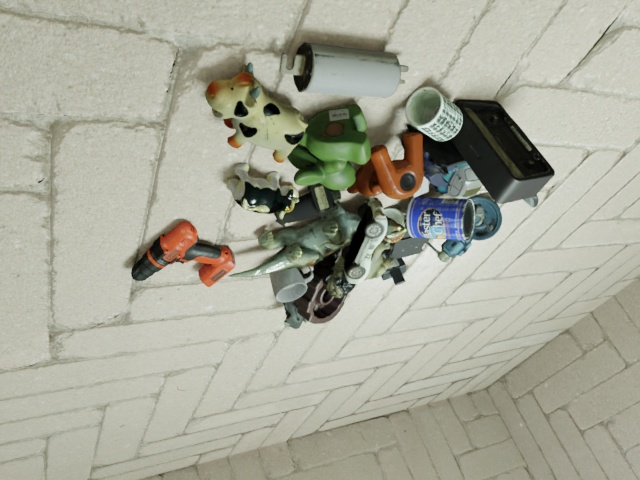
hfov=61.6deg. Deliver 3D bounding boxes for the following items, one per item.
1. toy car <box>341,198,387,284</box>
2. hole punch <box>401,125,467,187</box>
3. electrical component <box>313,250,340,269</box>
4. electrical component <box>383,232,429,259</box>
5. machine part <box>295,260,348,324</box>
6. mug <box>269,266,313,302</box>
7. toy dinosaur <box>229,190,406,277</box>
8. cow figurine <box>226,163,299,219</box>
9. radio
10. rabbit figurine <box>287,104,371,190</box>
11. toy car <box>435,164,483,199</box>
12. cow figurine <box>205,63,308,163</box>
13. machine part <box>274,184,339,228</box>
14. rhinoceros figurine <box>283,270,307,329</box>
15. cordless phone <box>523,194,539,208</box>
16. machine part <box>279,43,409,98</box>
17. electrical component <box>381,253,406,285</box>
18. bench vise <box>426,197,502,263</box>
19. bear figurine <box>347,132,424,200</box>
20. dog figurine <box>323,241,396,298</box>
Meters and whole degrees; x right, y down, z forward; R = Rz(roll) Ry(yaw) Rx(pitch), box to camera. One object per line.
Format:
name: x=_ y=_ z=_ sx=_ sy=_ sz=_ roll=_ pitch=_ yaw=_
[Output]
toy car: x=0.093 y=0.004 z=1.119 sx=0.056 sy=0.074 sz=0.201 roll=8 pitch=128 yaw=-17
hole punch: x=0.232 y=-0.172 z=1.133 sx=0.116 sy=0.142 sz=0.092 roll=-14 pitch=154 yaw=-38
electrical component: x=0.016 y=0.050 z=1.427 sx=0.063 sy=0.021 sz=0.094 roll=-5 pitch=144 yaw=-29
electrical component: x=0.235 y=-0.007 z=1.450 sx=0.115 sy=0.058 sz=0.134 roll=-17 pitch=149 yaw=-14
machine part: x=0.011 y=0.137 z=1.413 sx=0.179 sy=0.056 sz=0.179 roll=-30 pitch=135 yaw=-36
mug: x=-0.078 y=0.083 z=1.332 sx=0.109 sy=0.107 sz=0.080 roll=-29 pitch=149 yaw=3
toy dinosaur: x=-0.006 y=0.003 z=1.258 sx=0.405 sy=0.131 sz=0.192 roll=-25 pitch=152 yaw=16
cow figurine: x=-0.098 y=-0.085 z=1.071 sx=0.167 sy=0.098 sz=0.068 roll=11 pitch=129 yaw=-43
radio: x=0.363 y=-0.185 z=1.097 sx=0.131 sy=0.230 sz=0.073 roll=-9 pitch=148 yaw=-28
rabbit figurine: x=0.022 y=-0.150 z=1.027 sx=0.159 sy=0.121 sz=0.170 roll=-14 pitch=146 yaw=-3
toy car: x=0.331 y=-0.150 z=1.252 sx=0.109 sy=0.103 sz=0.161 roll=-11 pitch=145 yaw=-17
cow figurine: x=-0.102 y=-0.210 z=0.891 sx=0.195 sy=0.085 sz=0.127 roll=15 pitch=138 yaw=-43
machine part: x=-0.034 y=-0.075 z=1.161 sx=0.139 sy=0.084 sz=0.039 roll=-23 pitch=174 yaw=15
rhinoceros figurine: x=-0.068 y=0.168 z=1.467 sx=0.073 sy=0.112 sz=0.190 roll=-15 pitch=140 yaw=-18
cordless phone: x=0.463 y=-0.135 z=1.282 sx=0.089 sy=0.184 sz=0.146 roll=-30 pitch=148 yaw=2
machine part: x=0.045 y=-0.278 z=0.890 sx=0.243 sy=0.079 sz=0.079 roll=-6 pitch=145 yaw=-29
electrical component: x=0.204 y=0.079 z=1.502 sx=0.075 sy=0.119 sz=0.047 roll=-23 pitch=149 yaw=-6
bench vise: x=0.395 y=-0.036 z=1.432 sx=0.224 sy=0.129 sz=0.240 roll=-34 pitch=166 yaw=3
bear figurine: x=0.128 y=-0.148 z=1.104 sx=0.120 sy=0.196 sz=0.131 roll=-23 pitch=111 yaw=-16
dog figurine: x=0.086 y=0.085 z=1.359 sx=0.190 sy=0.121 sz=0.172 roll=-48 pitch=140 yaw=-18
